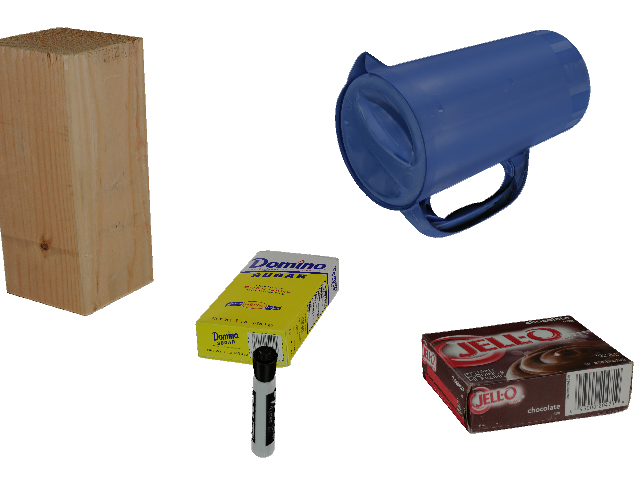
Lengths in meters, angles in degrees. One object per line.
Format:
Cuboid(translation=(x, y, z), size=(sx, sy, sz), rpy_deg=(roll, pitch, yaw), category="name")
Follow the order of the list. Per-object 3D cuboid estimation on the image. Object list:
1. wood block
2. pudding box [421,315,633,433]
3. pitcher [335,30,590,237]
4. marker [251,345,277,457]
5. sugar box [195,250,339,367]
Cuboid(translation=(-0.198, -0.058, 0.853), size=(0.091, 0.206, 0.090), rpy_deg=(13, 24, 27), category="wood block")
Cuboid(translation=(0.132, 0.085, 0.700), size=(0.113, 0.039, 0.090), rpy_deg=(-4, 17, -13), category="pudding box")
Cuboid(translation=(0.148, -0.117, 1.039), size=(0.242, 0.149, 0.145), rpy_deg=(-22, 44, -30), category="pitcher")
Cuboid(translation=(-0.043, 0.124, 0.820), size=(0.020, 0.121, 0.020), rpy_deg=(2, 43, -2), category="marker")
Cuboid(translation=(-0.048, 0.064, 1.070), size=(0.093, 0.048, 0.176), rpy_deg=(5, 26, 16), category="sugar box")
